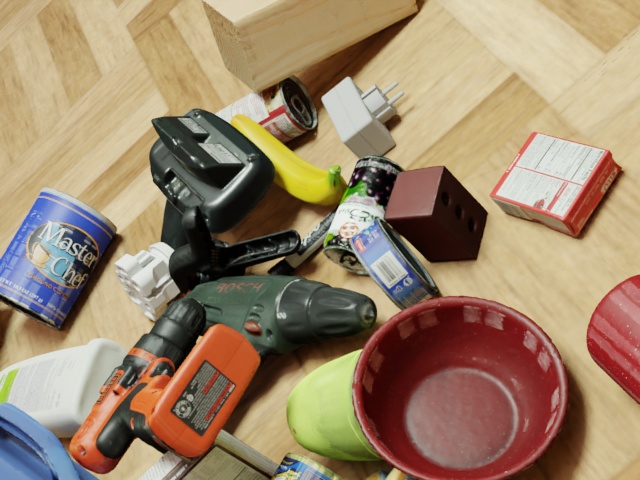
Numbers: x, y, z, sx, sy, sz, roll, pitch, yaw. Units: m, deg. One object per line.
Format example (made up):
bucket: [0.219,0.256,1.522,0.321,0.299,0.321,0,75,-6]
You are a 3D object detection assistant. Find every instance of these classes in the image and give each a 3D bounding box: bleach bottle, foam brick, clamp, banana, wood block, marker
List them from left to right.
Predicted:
bleach bottle: [-0.317,0.170,1.189,0.251,0.068,0.102,-10,53,40]
clamp: [-0.111,0.014,1.069,0.172,0.120,0.039,-33,41,46]
banana: [-0.026,-0.077,1.097,0.037,0.069,0.198,-28,35,-26]
wood block: [-0.010,-0.254,1.159,0.206,0.090,0.091,-29,37,-14]
marker: [-0.007,0.001,1.070,0.121,0.020,0.020,-43,41,8]
foam brick: [0.103,-0.022,0.944,0.051,0.078,0.053,-6,56,41]

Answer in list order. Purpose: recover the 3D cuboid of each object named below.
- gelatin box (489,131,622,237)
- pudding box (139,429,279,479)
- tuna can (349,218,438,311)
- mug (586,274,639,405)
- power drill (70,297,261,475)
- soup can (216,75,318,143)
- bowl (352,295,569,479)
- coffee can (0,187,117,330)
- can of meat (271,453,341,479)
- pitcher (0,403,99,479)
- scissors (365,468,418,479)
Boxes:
gelatin box: [0.201,-0.049,0.913,0.089,0.030,0.073,24,76,49]
pudding box: [-0.090,0.213,0.909,0.090,0.113,0.039,-45,40,4]
tuna can: [0.065,0.023,0.937,0.034,0.086,0.086,-40,41,9]
mug: [0.250,0.071,0.741,0.117,0.093,0.082,-20,33,-14]
power drill: [-0.125,0.119,0.912,0.188,0.057,0.184,-18,37,58]
soup can: [-0.063,-0.133,1.187,0.102,0.068,0.068,-25,46,27]
bowl: [0.107,0.124,0.817,0.162,0.055,0.162,-4,53,6]
coffee can: [-0.321,0.022,1.273,0.103,0.102,0.140,12,69,46]
can of meat: [-0.020,0.221,0.860,0.084,0.057,0.102,-58,8,-14]
pitcher: [-0.246,0.262,0.994,0.243,0.149,0.145,14,69,43]
scissors: [0.011,0.251,0.824,0.201,0.016,0.096,-52,8,-8]
